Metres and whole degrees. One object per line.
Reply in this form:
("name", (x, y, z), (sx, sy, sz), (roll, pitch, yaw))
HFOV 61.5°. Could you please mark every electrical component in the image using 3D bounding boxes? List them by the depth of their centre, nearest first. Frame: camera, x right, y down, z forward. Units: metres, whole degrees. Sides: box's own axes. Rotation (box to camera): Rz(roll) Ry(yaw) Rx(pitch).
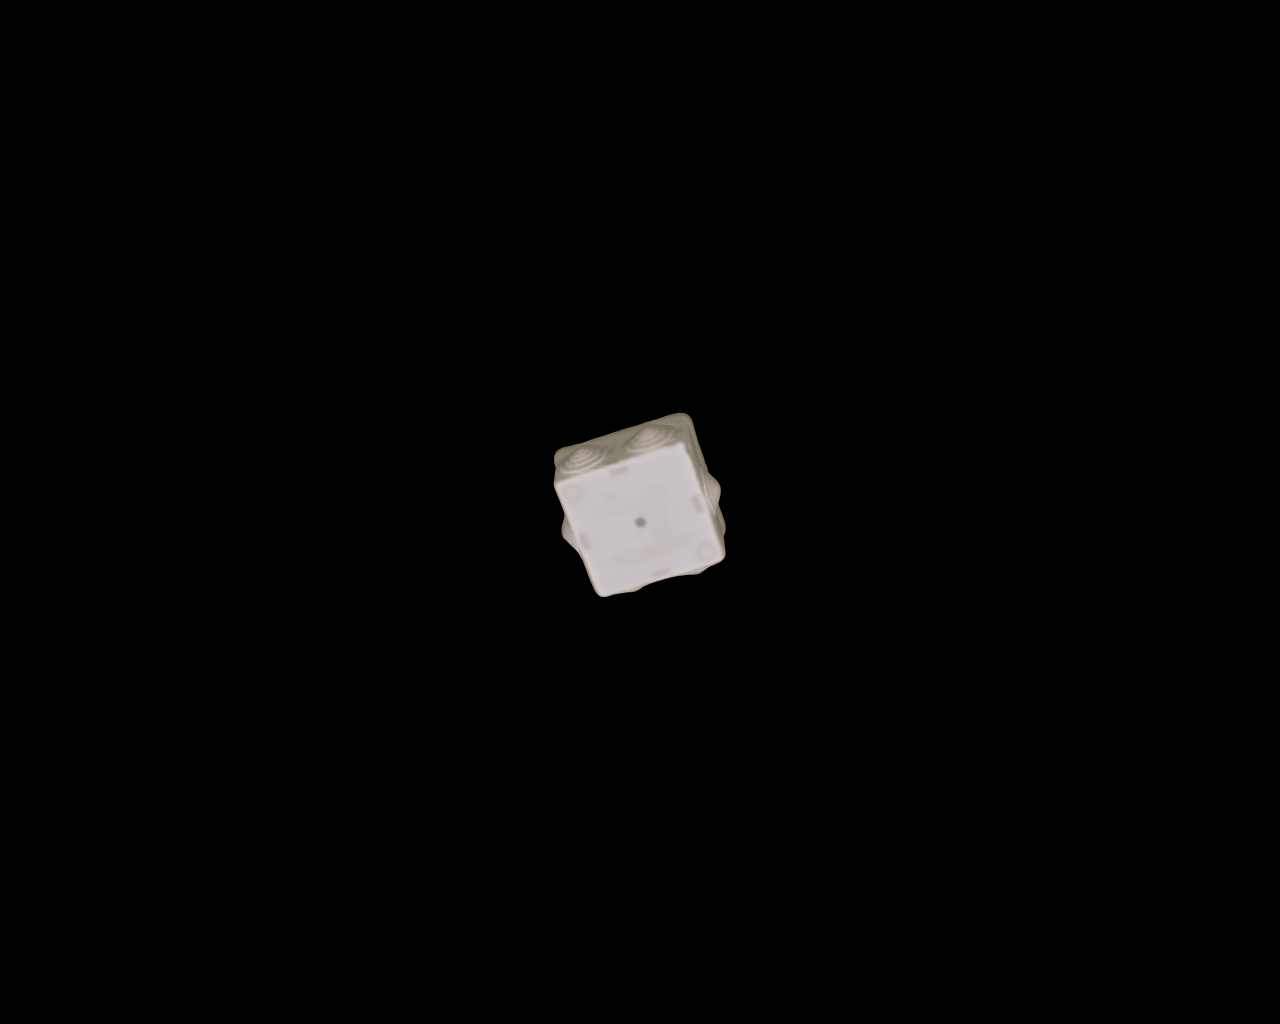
("electrical component", (0.001, -0.003, 0.650), (0.100, 0.099, 0.048), (-17, 22, 7))
